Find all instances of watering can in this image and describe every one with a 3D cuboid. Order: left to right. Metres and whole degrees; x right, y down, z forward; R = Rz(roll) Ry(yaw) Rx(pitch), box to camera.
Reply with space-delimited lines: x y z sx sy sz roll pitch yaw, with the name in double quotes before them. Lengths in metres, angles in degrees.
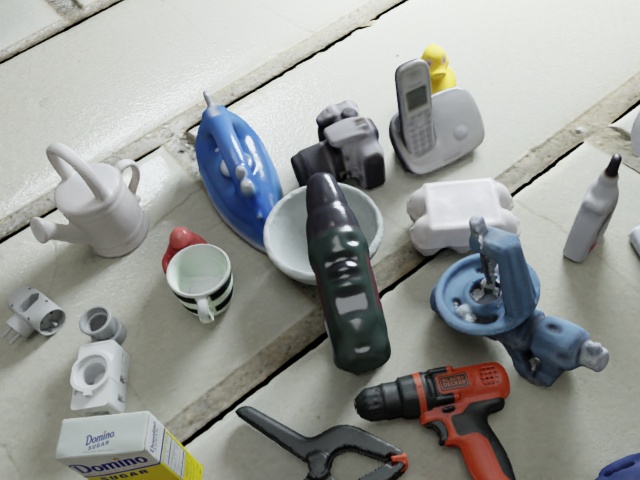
"watering can" -0.339 -0.060 0.841 0.100 0.194 0.173 8 57 16

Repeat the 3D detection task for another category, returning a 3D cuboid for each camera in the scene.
"camera" 0.019 -0.143 0.896 0.137 0.101 0.143 -22 54 -6

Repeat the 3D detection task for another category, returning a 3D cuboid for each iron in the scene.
"iron" -0.123 -0.108 0.870 0.119 0.142 0.257 -24 55 -7

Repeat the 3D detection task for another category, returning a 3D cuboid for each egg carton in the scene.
"egg carton" 0.198 -0.031 0.805 0.150 0.069 0.107 -6 54 6

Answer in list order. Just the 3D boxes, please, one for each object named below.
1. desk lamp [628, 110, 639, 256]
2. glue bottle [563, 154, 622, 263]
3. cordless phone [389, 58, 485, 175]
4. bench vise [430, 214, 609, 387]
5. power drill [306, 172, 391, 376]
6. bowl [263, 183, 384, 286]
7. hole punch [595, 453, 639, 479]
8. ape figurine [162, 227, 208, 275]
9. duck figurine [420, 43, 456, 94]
"desk lamp" 0.461 -0.060 0.691 0.118 0.214 0.203 -11 54 2
"glue bottle" 0.352 -0.045 0.724 0.037 0.173 0.078 29 65 27
"cordless phone" 0.174 -0.199 0.856 0.148 0.185 0.094 -29 55 -11
"bench vise" 0.225 0.059 0.643 0.207 0.220 0.121 14 59 19
"power drill" 0.031 0.063 0.682 0.075 0.209 0.229 -15 54 0
"bowl" 0.007 0.003 0.811 0.167 0.075 0.167 -5 55 7
"hole punch" 0.333 0.260 0.563 0.108 0.091 0.101 -21 54 -5
"ape figurine" -0.192 0.016 0.825 0.077 0.092 0.076 -1 55 9
"duck figurine" 0.194 -0.297 0.982 0.077 0.086 0.104 -10 54 3
